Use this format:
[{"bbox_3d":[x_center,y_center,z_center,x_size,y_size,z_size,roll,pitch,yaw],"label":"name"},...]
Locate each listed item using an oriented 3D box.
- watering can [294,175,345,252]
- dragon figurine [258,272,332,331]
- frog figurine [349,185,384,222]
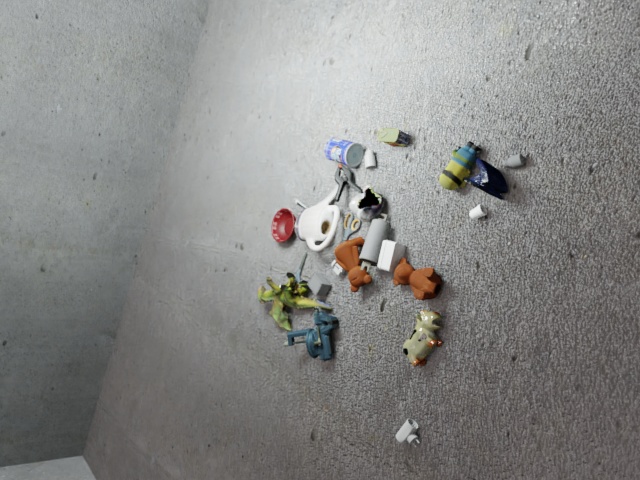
[{"bbox_3d":[0.007,-0.112,2.223,0.224,0.103,0.353,-3,65,45],"label":"watering can"},{"bbox_3d":[-0.132,0.290,2.264,0.414,0.123,0.238,29,123,31],"label":"dragon figurine"},{"bbox_3d":[0.183,-0.133,2.060,0.157,0.122,0.140,119,158,-68],"label":"frog figurine"}]
